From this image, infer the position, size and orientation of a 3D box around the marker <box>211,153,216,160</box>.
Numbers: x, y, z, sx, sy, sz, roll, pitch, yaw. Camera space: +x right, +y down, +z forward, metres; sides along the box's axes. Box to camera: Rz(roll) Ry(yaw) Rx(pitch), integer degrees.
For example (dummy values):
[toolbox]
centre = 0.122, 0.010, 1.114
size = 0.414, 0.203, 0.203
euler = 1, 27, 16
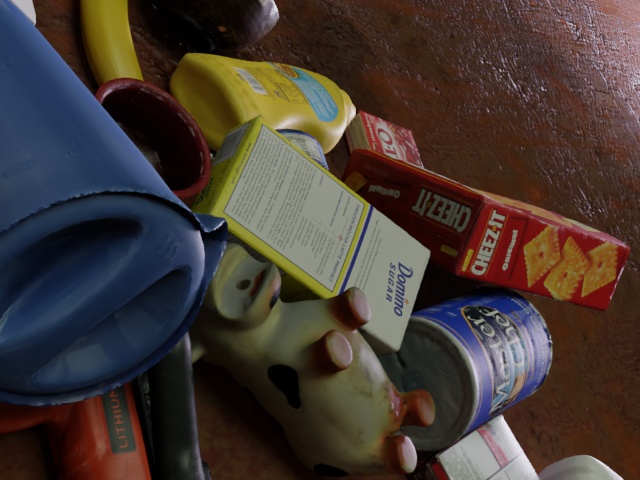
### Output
[marker]
centre = -0.093, -0.060, 0.826
size = 0.120, 0.020, 0.020
euler = 9, 54, -46

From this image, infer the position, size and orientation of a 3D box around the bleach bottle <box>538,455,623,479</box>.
[bleach bottle]
centre = 0.210, 0.297, 0.829
size = 0.102, 0.068, 0.250
euler = 40, 39, -18

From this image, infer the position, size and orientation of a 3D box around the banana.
[banana]
centre = -0.157, -0.172, 0.835
size = 0.069, 0.037, 0.198
euler = 26, 43, -32

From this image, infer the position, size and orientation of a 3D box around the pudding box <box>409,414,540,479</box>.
[pudding box]
centre = 0.128, 0.197, 0.842
size = 0.113, 0.039, 0.090
euler = -17, 75, -51

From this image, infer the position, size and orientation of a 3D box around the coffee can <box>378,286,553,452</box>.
[coffee can]
centre = 0.109, 0.098, 0.849
size = 0.140, 0.103, 0.103
euler = -13, 71, -53

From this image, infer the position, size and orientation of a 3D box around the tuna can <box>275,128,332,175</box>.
[tuna can]
centre = -0.035, -0.048, 0.824
size = 0.085, 0.086, 0.034
euler = 13, 48, -43

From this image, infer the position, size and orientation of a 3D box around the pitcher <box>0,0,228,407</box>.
[pitcher]
centre = -0.176, -0.035, 0.570
size = 0.149, 0.145, 0.243
euler = 27, 18, -48

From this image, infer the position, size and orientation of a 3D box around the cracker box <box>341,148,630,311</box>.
[cracker box]
centre = 0.141, -0.009, 0.932
size = 0.213, 0.072, 0.164
euler = 15, 8, -42

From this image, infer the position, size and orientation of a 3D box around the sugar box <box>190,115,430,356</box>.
[sugar box]
centre = -0.005, 0.001, 0.759
size = 0.176, 0.048, 0.093
euler = 39, 55, -26

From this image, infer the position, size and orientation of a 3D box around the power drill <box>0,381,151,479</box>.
[power drill]
centre = -0.179, 0.112, 0.543
size = 0.187, 0.057, 0.184
euler = 12, 51, -43

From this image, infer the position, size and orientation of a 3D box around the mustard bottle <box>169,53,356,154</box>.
[mustard bottle]
centre = -0.032, -0.112, 0.906
size = 0.191, 0.058, 0.096
euler = -6, 47, -52

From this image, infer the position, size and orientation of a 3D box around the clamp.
[clamp]
centre = -0.084, 0.137, 0.621
size = 0.039, 0.120, 0.171
euler = -5, 80, -9

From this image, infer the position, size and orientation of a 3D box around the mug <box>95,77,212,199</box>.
[mug]
centre = -0.131, -0.055, 0.723
size = 0.093, 0.082, 0.117
euler = 41, 37, -18

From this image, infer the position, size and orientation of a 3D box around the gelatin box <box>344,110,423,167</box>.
[gelatin box]
centre = 0.065, -0.072, 1.010
size = 0.073, 0.030, 0.089
euler = 15, 49, -41
